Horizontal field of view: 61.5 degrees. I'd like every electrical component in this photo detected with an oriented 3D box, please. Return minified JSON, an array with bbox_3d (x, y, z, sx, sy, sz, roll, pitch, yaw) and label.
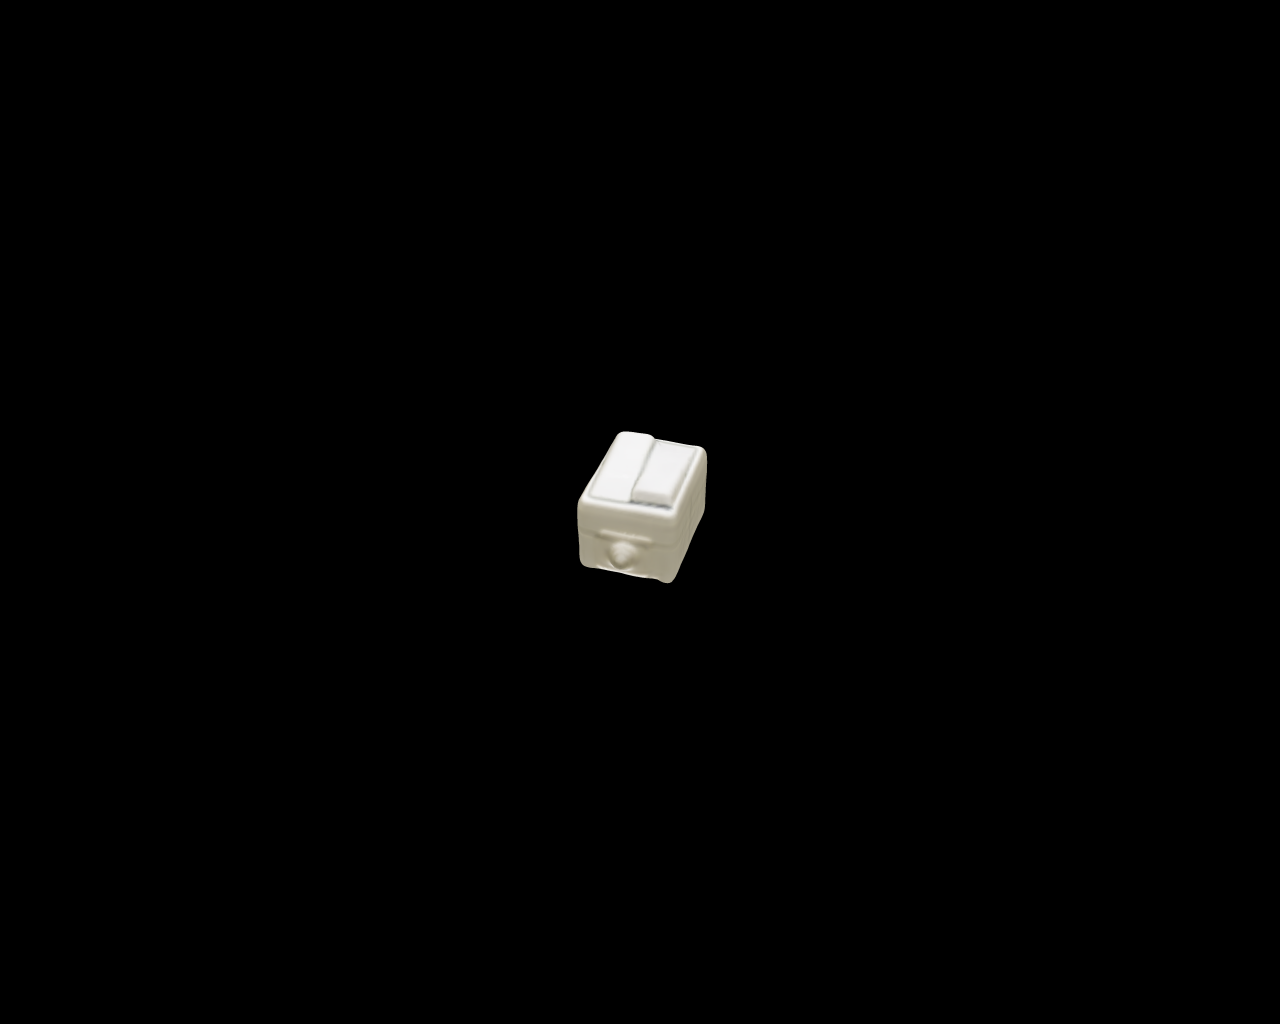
[{"bbox_3d":[0.001,-0.003,0.650,0.062,0.061,0.096,11,39,14],"label":"electrical component"}]
